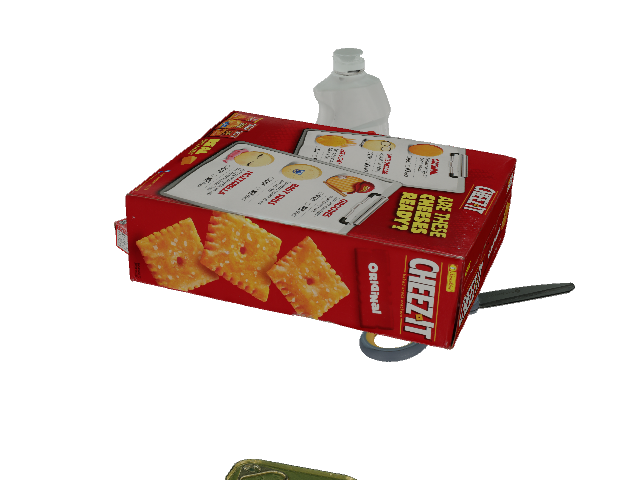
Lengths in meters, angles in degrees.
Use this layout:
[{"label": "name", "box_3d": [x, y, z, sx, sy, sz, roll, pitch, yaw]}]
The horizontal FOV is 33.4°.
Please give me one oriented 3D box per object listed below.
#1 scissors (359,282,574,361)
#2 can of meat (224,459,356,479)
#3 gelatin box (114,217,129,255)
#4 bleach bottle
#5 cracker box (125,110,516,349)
[{"label": "scissors", "box_3d": [0.113, 0.063, 0.868, 0.202, 0.016, 0.096, 1, 37, 2]}, {"label": "can of meat", "box_3d": [-0.024, 0.222, 0.813, 0.102, 0.084, 0.057, 8, 14, 10]}, {"label": "gelatin box", "box_3d": [-0.136, -0.001, 0.986, 0.073, 0.030, 0.089, -24, 42, -39]}, {"label": "bleach bottle", "box_3d": [0.020, -0.070, 1.092, 0.102, 0.251, 0.068, -1, 25, 1]}, {"label": "cracker box", "box_3d": [0.005, -0.014, 0.700, 0.214, 0.072, 0.164, 12, 29, 17]}]
